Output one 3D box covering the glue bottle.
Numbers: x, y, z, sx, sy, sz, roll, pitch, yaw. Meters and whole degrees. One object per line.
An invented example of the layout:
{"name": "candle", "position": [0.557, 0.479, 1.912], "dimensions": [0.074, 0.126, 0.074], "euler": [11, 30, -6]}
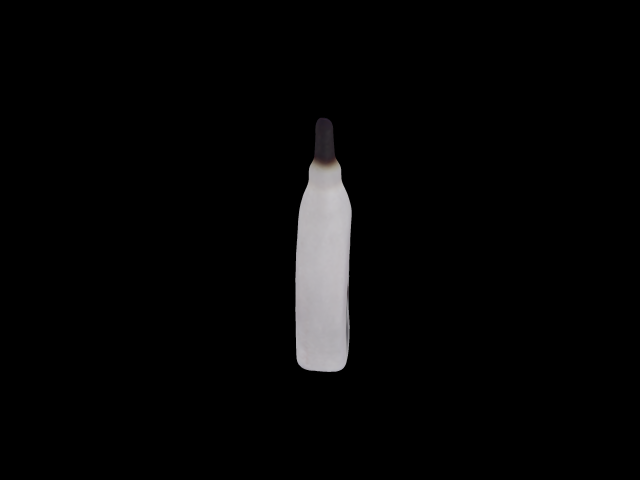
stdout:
{"name": "glue bottle", "position": [0.004, 0.001, 0.400], "dimensions": [0.037, 0.173, 0.078], "euler": [2, 24, 5]}
